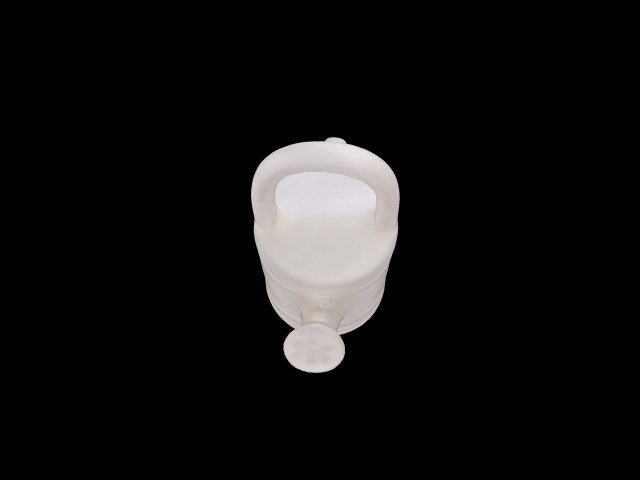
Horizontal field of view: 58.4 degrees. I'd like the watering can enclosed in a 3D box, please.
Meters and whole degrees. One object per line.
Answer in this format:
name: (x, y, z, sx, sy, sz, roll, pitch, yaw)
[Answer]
watering can: (0.006, 0.001, 0.400, 0.101, 0.194, 0.172, -15, 66, -7)
